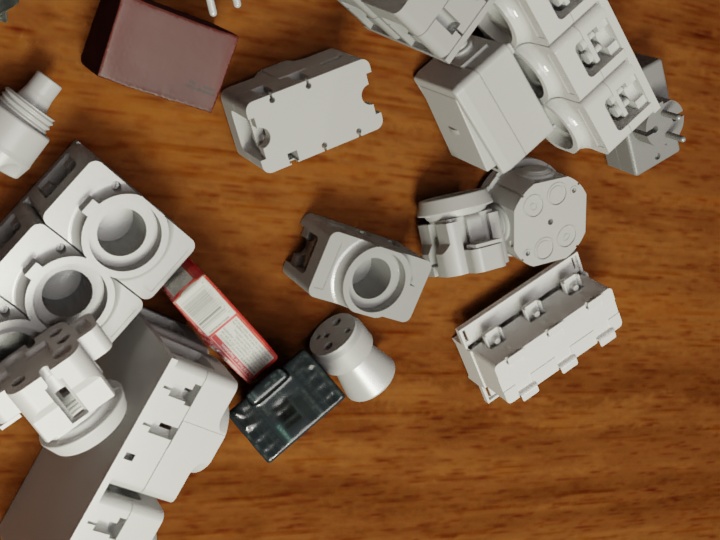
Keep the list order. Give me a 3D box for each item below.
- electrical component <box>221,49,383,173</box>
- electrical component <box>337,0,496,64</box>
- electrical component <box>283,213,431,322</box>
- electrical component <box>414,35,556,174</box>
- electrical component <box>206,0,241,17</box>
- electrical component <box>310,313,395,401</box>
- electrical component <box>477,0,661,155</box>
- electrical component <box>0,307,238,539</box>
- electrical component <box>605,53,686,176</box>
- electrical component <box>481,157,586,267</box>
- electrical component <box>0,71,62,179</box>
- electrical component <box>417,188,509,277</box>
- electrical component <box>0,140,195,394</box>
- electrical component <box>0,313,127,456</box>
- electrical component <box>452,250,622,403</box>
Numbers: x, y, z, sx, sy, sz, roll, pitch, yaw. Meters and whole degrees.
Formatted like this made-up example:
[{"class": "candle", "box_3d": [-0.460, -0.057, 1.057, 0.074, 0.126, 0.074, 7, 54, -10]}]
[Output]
[{"class": "electrical component", "box_3d": [-0.040, -0.108, 0.717, 0.089, 0.056, 0.050, -25, 119, -18]}, {"class": "electrical component", "box_3d": [0.066, -0.236, 0.688, 0.060, 0.105, 0.186, 35, 92, -38]}, {"class": "electrical component", "box_3d": [0.000, 0.000, 0.780, 0.089, 0.056, 0.050, 17, 100, -32]}, {"class": "electrical component", "box_3d": [0.084, -0.123, 0.774, 0.061, 0.062, 0.096, -42, 123, -8]}, {"class": "electrical component", "box_3d": [-0.089, -0.191, 0.647, 0.138, 0.052, 0.073, -30, 122, -33]}, {"class": "electrical component", "box_3d": [-0.006, 0.065, 0.809, 0.045, 0.045, 0.055, -43, 123, -7]}, {"class": "electrical component", "box_3d": [0.137, -0.160, 0.771, 0.062, 0.089, 0.150, -43, 123, -7]}, {"class": "electrical component", "box_3d": [-0.160, 0.128, 0.714, 0.060, 0.105, 0.186, 27, 95, -33]}, {"class": "electrical component", "box_3d": [0.227, -0.119, 0.844, 0.047, 0.076, 0.083, -30, 120, -15]}, {"class": "electrical component", "box_3d": [0.134, -0.044, 0.838, 0.080, 0.051, 0.080, -10, 113, -25]}, {"class": "electrical component", "box_3d": [-0.204, -0.090, 0.644, 0.043, 0.043, 0.062, 38, 88, -33]}, {"class": "electrical component", "box_3d": [0.075, -0.028, 0.802, 0.058, 0.078, 0.057, -15, 96, -23]}, {"class": "electrical component", "box_3d": [-0.189, 0.007, 0.678, 0.150, 0.062, 0.089, -49, 123, -3]}, {"class": "electrical component", "box_3d": [-0.176, 0.072, 0.638, 0.078, 0.058, 0.057, -36, 119, -12]}, {"class": "electrical component", "box_3d": [0.147, 0.051, 0.874, 0.121, 0.063, 0.078, -32, 121, -14]}]
